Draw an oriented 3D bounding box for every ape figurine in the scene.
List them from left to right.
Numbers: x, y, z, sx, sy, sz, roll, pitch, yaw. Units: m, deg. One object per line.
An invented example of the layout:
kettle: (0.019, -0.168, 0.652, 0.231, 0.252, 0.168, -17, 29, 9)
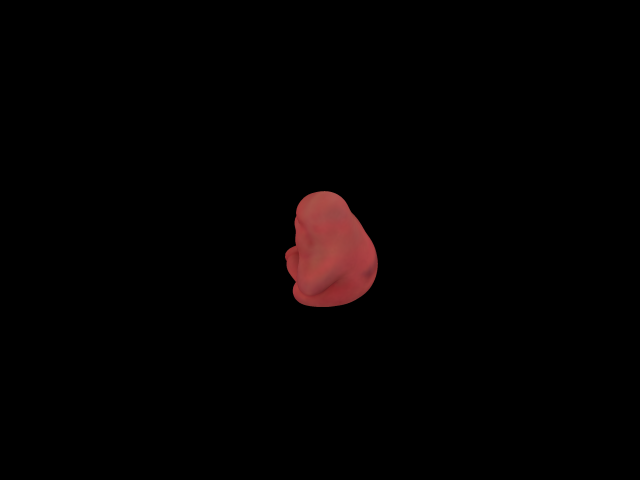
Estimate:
ape figurine: (0.004, 0.001, 0.400, 0.076, 0.092, 0.078, 17, 51, 14)
